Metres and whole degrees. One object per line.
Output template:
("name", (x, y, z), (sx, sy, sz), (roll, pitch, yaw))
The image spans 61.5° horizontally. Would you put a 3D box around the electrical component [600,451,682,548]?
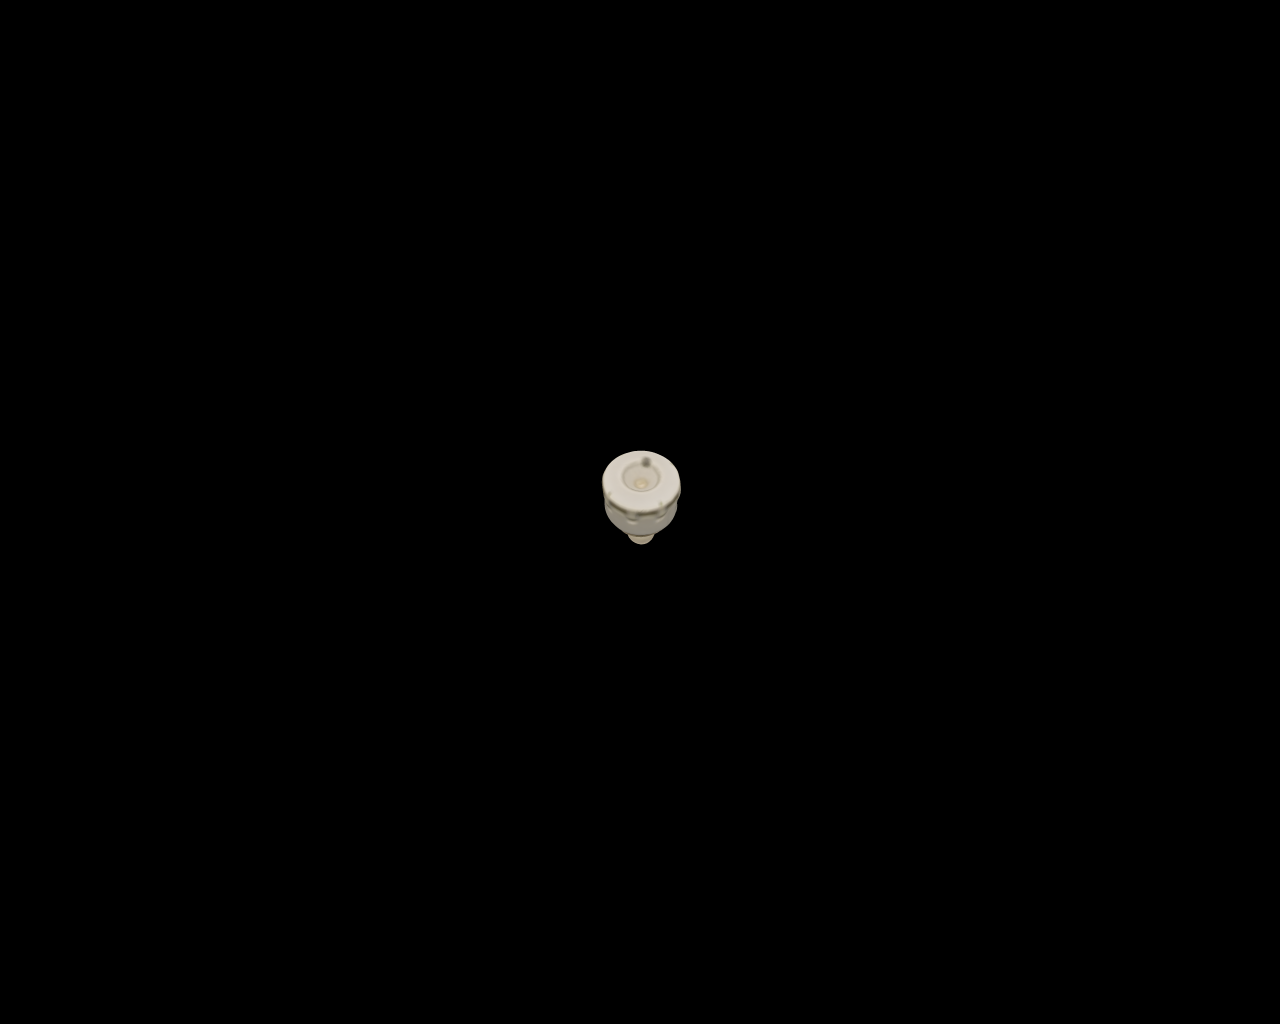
("electrical component", (0.001, -0.003, 0.650), (0.048, 0.048, 0.062), (0, -37, 0))
